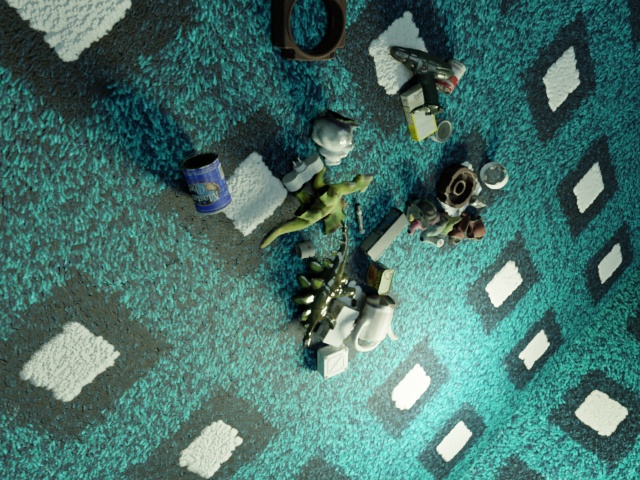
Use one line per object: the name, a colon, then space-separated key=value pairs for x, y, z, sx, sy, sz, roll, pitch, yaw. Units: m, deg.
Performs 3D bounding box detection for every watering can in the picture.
watering can: x=0.232 y=0.317 z=1.994 sx=0.347 sy=0.105 sz=0.223 roll=4 pitch=105 yaw=-53

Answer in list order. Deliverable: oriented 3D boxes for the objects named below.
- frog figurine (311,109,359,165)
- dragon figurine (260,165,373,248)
frog figurine: x=0.036 y=-0.300 z=1.565 sx=0.137 sy=0.125 sz=0.157 roll=18 pitch=113 yaw=-6
dragon figurine: x=0.005 y=-0.083 z=1.657 sx=0.410 sy=0.124 sz=0.239 roll=-45 pitch=138 yaw=2
